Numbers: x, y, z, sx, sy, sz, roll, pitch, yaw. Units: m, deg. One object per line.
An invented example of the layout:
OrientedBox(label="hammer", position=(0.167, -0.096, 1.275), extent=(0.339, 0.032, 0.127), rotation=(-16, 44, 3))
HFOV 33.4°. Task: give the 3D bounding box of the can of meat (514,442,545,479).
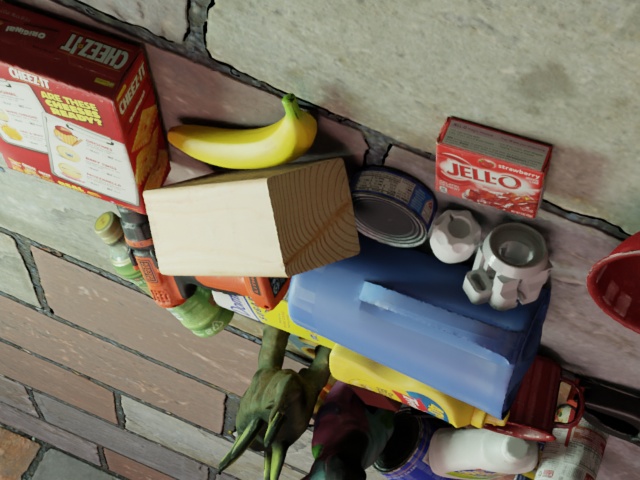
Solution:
OrientedBox(label="can of meat", position=(0.305, 0.304, 1.377), extent=(0.102, 0.084, 0.057), rotation=(16, 155, 19))

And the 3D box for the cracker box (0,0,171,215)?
OrientedBox(label="cracker box", position=(-0.239, -0.123, 1.024), extent=(0.164, 0.072, 0.214), rotation=(19, 154, 9))

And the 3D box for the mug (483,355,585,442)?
OrientedBox(label="mug", position=(0.229, 0.171, 1.162), extent=(0.117, 0.081, 0.093), rotation=(7, 163, 24))

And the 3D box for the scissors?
OrientedBox(label="scissors", position=(-0.052, 0.124, 1.424), extent=(0.202, 0.016, 0.096), rotation=(16, 154, 20))

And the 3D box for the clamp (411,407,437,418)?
OrientedBox(label="clamp", position=(0.172, 0.217, 1.381), extent=(0.172, 0.039, 0.120), rotation=(11, 167, 23))

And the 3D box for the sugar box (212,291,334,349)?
OrientedBox(label="sugar box", position=(-0.044, 0.074, 1.277), extent=(0.176, 0.048, 0.093), rotation=(17, 154, 13))

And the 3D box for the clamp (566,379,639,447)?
OrientedBox(label="clamp", position=(0.367, 0.216, 1.198), extent=(0.210, 0.036, 0.165), rotation=(25, 158, -2))

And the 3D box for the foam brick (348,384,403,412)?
OrientedBox(label="foam brick", position=(0.079, 0.160, 1.301), extent=(0.053, 0.078, 0.051), rotation=(8, 152, 36))

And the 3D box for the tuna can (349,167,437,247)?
OrientedBox(label="tuna can", position=(0.063, -0.030, 0.978), extent=(0.086, 0.033, 0.086), rotation=(20, 156, 9))

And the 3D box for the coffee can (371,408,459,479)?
OrientedBox(label="coffee can", position=(0.153, 0.317, 1.522), extent=(0.140, 0.102, 0.103), rotation=(38, 153, -27))

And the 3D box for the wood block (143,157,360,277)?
OrientedBox(label="wood block", position=(-0.069, -0.018, 1.001), extent=(0.207, 0.090, 0.090), rotation=(-1, 103, 51))

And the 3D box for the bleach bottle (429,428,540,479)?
OrientedBox(label="bleach bottle", position=(0.208, 0.265, 1.338), extent=(0.102, 0.068, 0.251), rotation=(6, 166, -3))

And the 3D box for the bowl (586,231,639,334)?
OrientedBox(label="bowl", position=(0.301, 0.031, 0.856), extent=(0.162, 0.055, 0.162), rotation=(20, 156, 9))

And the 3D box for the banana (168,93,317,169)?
OrientedBox(label="banana", position=(-0.062, -0.093, 0.966), extent=(0.198, 0.037, 0.069), rotation=(-8, 127, 49))

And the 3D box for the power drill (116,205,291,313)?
OrientedBox(label="power drill", position=(-0.132, 0.006, 1.180), extent=(0.188, 0.057, 0.184), rotation=(7, 133, 29))

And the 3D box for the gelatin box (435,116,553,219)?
OrientedBox(label="gelatin box", position=(0.137, -0.057, 0.858), extent=(0.089, 0.030, 0.073), rotation=(18, 155, 14))

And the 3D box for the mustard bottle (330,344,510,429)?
OrientedBox(label="mustard bottle", position=(0.108, 0.152, 1.129), extent=(0.192, 0.058, 0.096), rotation=(20, 163, 16))

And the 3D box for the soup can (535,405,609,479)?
OrientedBox(label="soup can", position=(0.299, 0.256, 1.261), extent=(0.068, 0.102, 0.068), rotation=(20, 155, 9))

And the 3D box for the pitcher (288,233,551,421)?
OrientedBox(label="pitcher", position=(0.093, 0.070, 1.043), extent=(0.243, 0.144, 0.149), rotation=(20, 133, 17))
